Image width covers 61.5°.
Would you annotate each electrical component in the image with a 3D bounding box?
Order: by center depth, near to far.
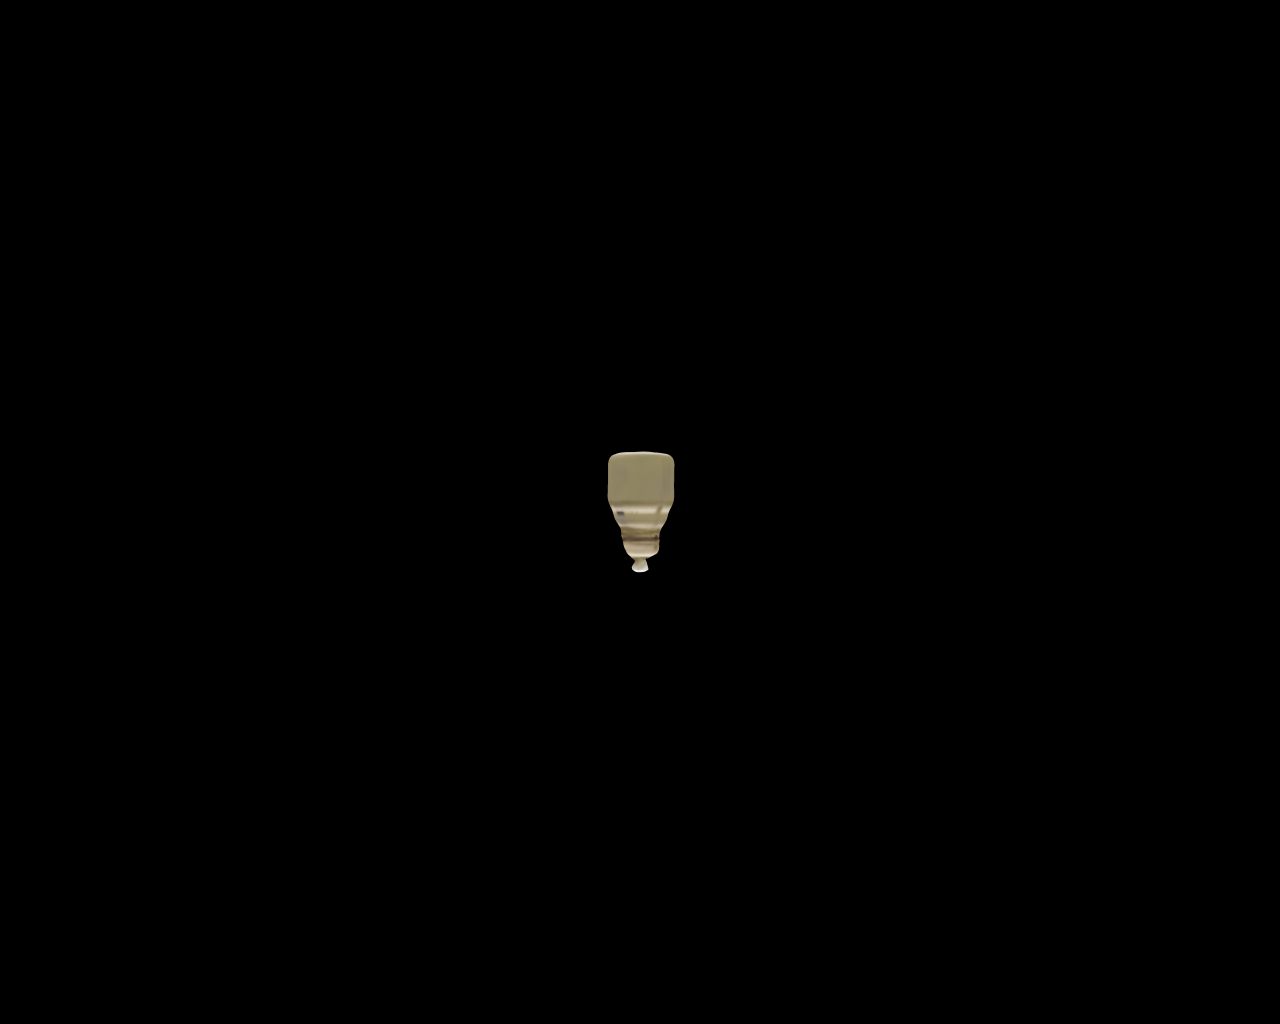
[{"bbox_3d":[0.001,-0.003,0.650,0.040,0.078,0.040,0,0,0],"label":"electrical component"}]
